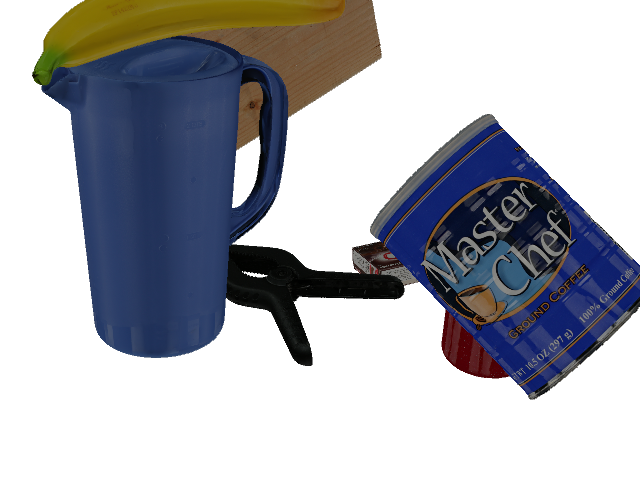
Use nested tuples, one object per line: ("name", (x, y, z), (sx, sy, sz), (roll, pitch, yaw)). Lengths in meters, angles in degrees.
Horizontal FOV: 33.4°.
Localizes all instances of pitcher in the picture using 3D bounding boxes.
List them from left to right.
("pitcher", (-0.119, -0.036, 0.847), (0.149, 0.243, 0.144), (12, 27, 18))

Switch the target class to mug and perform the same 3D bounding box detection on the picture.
("mug", (0.152, 0.064, 0.973), (0.093, 0.081, 0.117), (-1, 30, -7))

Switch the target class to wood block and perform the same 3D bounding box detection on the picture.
("wood block", (-0.051, -0.177, 1.030), (0.205, 0.091, 0.090), (-35, 47, -20))

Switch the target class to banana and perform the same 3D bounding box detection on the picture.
("banana", (-0.085, -0.136, 0.655), (0.197, 0.070, 0.037), (-18, -34, -17))

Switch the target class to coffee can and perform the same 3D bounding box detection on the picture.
("coffee can", (0.114, 0.009, 0.640), (0.102, 0.140, 0.103), (-42, -9, -8))

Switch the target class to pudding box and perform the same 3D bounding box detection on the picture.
("pudding box", (0.114, 0.030, 1.532), (0.113, 0.039, 0.090), (-14, 25, -20))

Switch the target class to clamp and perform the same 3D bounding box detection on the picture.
("clamp", (-0.041, 0.054, 1.105), (0.210, 0.036, 0.164), (19, 35, 27))
